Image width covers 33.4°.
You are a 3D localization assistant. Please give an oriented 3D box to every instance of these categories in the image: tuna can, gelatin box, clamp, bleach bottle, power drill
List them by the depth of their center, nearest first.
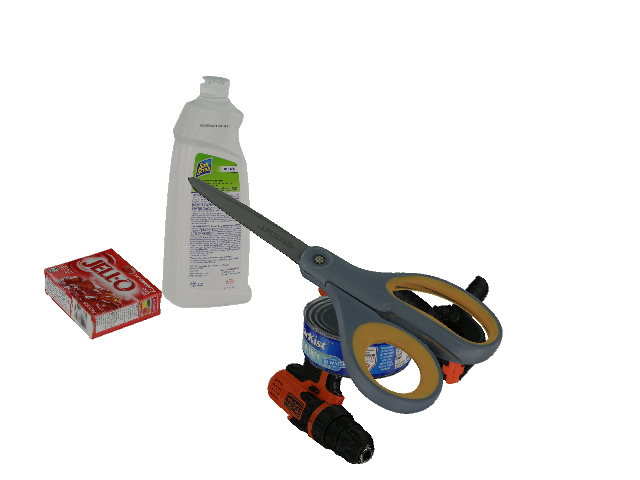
[{"bbox_3d":[0.029,0.072,0.811,0.086,0.034,0.086,3,21,-1],"label":"tuna can"},{"bbox_3d":[-0.200,0.046,0.978,0.073,0.030,0.089,-19,40,-36],"label":"gelatin box"},{"bbox_3d":[0.131,0.081,1.079,0.120,0.039,0.171,-8,34,-9],"label":"clamp"},{"bbox_3d":[-0.118,-0.054,1.178,0.102,0.251,0.068,-4,19,-32],"label":"bleach bottle"},{"bbox_3d":[0.023,0.146,1.250,0.057,0.188,0.185,14,12,-42],"label":"power drill"}]

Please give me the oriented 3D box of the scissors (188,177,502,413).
[{"bbox_3d":[-0.002,0.030,0.580,0.202,0.096,0.016,21,-40,10],"label":"scissors"}]
